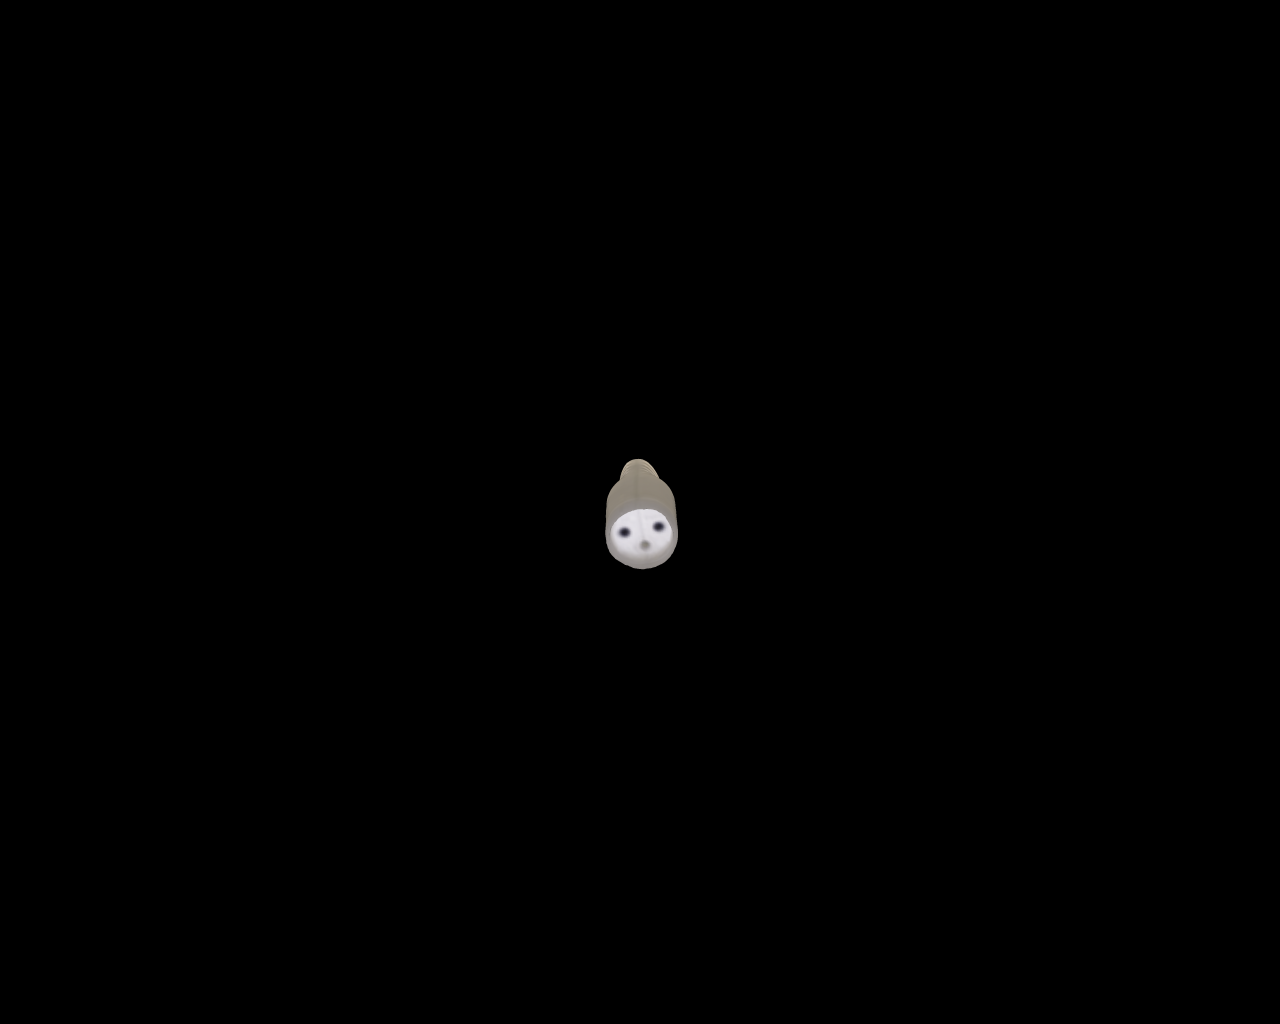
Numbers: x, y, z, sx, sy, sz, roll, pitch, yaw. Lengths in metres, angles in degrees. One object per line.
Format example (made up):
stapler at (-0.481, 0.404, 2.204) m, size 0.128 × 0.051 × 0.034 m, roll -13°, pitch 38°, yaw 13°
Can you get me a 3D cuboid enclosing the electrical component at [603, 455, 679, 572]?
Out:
electrical component at (0.001, -0.003, 0.650) m, size 0.043 × 0.043 × 0.081 m, roll 0°, pitch 28°, yaw 0°
